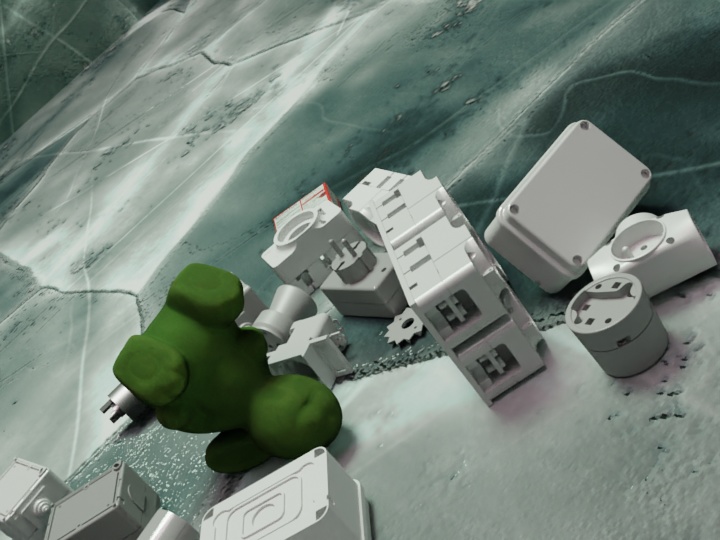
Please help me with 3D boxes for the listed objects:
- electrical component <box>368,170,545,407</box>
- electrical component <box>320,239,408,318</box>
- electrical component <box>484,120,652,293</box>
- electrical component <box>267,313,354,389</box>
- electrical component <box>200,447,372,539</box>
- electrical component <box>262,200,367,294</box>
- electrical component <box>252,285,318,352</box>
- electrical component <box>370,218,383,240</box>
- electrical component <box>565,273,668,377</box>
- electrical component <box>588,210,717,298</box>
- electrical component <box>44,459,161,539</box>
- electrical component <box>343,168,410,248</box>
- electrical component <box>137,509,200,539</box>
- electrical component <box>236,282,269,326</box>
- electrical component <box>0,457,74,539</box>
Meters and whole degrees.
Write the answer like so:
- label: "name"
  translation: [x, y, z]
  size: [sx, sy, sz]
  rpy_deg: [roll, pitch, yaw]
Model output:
- label: "electrical component"
  translation: [0.074, 0.005, 0.830]
  size: [0.060, 0.105, 0.186]
  rpy_deg: [-34, 26, 8]
- label: "electrical component"
  translation: [0.000, 0.000, 0.966]
  size: [0.083, 0.075, 0.047]
  rpy_deg: [0, 45, 52]
- label: "electrical component"
  translation: [0.159, -0.049, 0.821]
  size: [0.113, 0.078, 0.057]
  rpy_deg: [-48, -5, -21]
- label: "electrical component"
  translation: [-0.044, 0.074, 0.942]
  size: [0.081, 0.042, 0.063]
  rpy_deg: [-19, 28, 34]
- label: "electrical component"
  translation: [-0.051, 0.187, 0.750]
  size: [0.113, 0.057, 0.078]
  rpy_deg: [-31, 27, 14]
- label: "electrical component"
  translation: [-0.049, -0.024, 1.090]
  size: [0.089, 0.055, 0.050]
  rpy_deg: [-41, 26, -6]
- label: "electrical component"
  translation: [-0.072, 0.048, 1.015]
  size: [0.045, 0.045, 0.055]
  rpy_deg: [-8, 39, 46]
- label: "electrical component"
  translation: [0.051, -0.032, 0.958]
  size: [0.042, 0.081, 0.064]
  rpy_deg: [-45, 45, -13]
- label: "electrical component"
  translation: [0.173, 0.038, 0.717]
  size: [0.055, 0.047, 0.055]
  rpy_deg: [-30, 27, 17]
- label: "electrical component"
  translation: [0.204, -0.015, 0.766]
  size: [0.077, 0.044, 0.079]
  rpy_deg: [-29, 27, 18]
- label: "electrical component"
  translation: [-0.220, 0.219, 0.908]
  size: [0.096, 0.061, 0.061]
  rpy_deg: [-33, 27, 11]
- label: "electrical component"
  translation: [0.028, -0.059, 1.055]
  size: [0.056, 0.050, 0.089]
  rpy_deg: [-44, 26, -12]
- label: "electrical component"
  translation: [-0.163, 0.232, 0.835]
  size: [0.043, 0.043, 0.081]
  rpy_deg: [-6, 40, 48]
- label: "electrical component"
  translation: [-0.120, 0.046, 1.060]
  size: [0.061, 0.061, 0.096]
  rpy_deg: [-45, 27, -14]
- label: "electrical component"
  translation: [-0.306, 0.223, 1.011]
  size: [0.096, 0.061, 0.061]
  rpy_deg: [-1, 45, 52]
